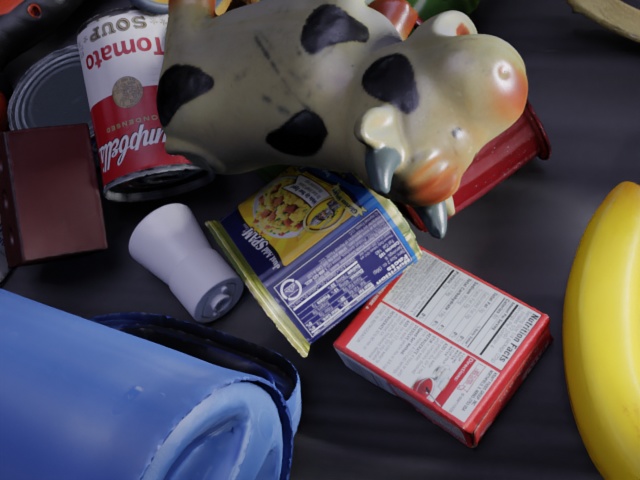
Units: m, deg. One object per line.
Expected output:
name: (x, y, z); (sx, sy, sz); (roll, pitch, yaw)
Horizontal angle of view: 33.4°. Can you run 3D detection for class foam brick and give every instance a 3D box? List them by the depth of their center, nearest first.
foam brick: (-0.161, -0.026, 0.631); (0.051, 0.053, 0.078); (-9, 89, -24)

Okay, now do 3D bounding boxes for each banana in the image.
banana: (0.151, 0.060, 0.513); (0.070, 0.037, 0.198); (-21, 52, 15)

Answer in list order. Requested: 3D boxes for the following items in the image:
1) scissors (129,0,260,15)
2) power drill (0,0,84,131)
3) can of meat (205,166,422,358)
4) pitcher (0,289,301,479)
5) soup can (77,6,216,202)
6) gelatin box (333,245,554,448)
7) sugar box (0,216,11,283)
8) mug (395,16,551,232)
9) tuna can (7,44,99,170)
scissors: (-0.060, -0.182, 0.667); (0.096, 0.016, 0.201); (22, 48, -12)
power drill: (-0.241, -0.169, 0.766); (0.185, 0.057, 0.187); (37, 80, 28)
can of meat: (-0.004, 0.001, 0.573); (0.084, 0.057, 0.102); (-38, 34, -2)
pitcher: (-0.138, 0.090, 0.550); (0.243, 0.149, 0.145); (19, 84, 30)
soup can: (-0.105, -0.081, 0.642); (0.068, 0.068, 0.102); (-13, 81, 10)
gelatin box: (0.064, 0.053, 0.553); (0.089, 0.030, 0.073); (30, 72, 30)
sugar box: (-0.254, 0.024, 0.665); (0.093, 0.048, 0.176); (24, 67, 28)
mug: (0.058, -0.068, 0.580); (0.081, 0.117, 0.093); (-36, 12, 1)
tuna can: (-0.159, -0.086, 0.704); (0.086, 0.033, 0.086); (-8, 59, 13)
